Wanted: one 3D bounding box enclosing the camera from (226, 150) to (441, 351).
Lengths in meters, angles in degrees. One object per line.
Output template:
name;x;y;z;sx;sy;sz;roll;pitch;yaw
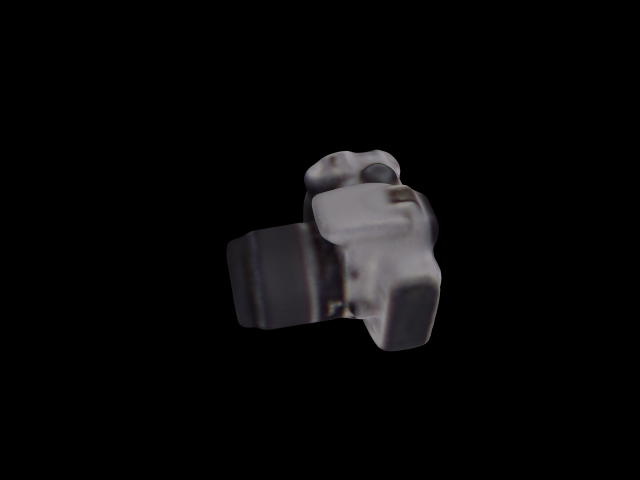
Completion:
camera;0.004;0.001;0.400;0.137;0.101;0.143;-9;46;-8
